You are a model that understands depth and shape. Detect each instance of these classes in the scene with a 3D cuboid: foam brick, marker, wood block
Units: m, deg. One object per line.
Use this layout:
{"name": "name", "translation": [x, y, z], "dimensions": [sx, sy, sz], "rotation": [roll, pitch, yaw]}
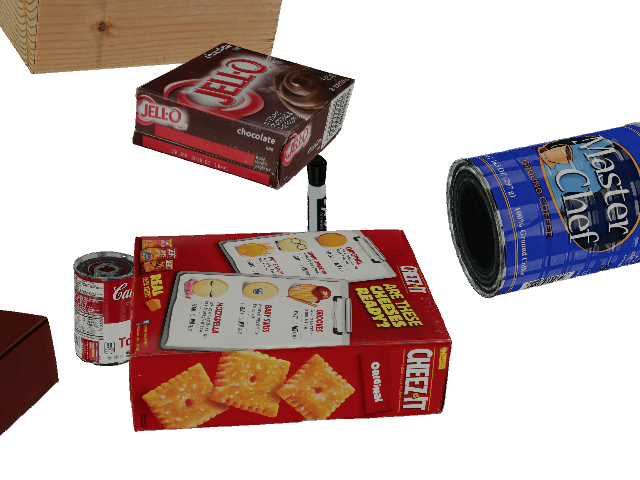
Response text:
{"name": "foam brick", "translation": [-0.220, 0.088, 0.708], "dimensions": [0.053, 0.051, 0.078], "rotation": [7, 29, 23]}
{"name": "marker", "translation": [-0.003, -0.028, 1.011], "dimensions": [0.020, 0.121, 0.020], "rotation": [0, 37, 0]}
{"name": "wood block", "translation": [-0.141, -0.199, 0.855], "dimensions": [0.205, 0.091, 0.090], "rotation": [-10, 42, -31]}

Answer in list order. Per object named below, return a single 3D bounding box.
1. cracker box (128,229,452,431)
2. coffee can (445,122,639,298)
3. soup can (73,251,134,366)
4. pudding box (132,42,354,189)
{"name": "cracker box", "translation": [-0.029, 0.061, 0.777], "dimensions": [0.213, 0.072, 0.164], "rotation": [-1, 29, -8]}
{"name": "coffee can", "translation": [0.175, -0.022, 0.773], "dimensions": [0.140, 0.103, 0.103], "rotation": [-12, 2, -11]}
{"name": "soup can", "translation": [-0.222, 0.071, 1.110], "dimensions": [0.068, 0.102, 0.068], "rotation": [4, 21, -2]}
{"name": "pudding box", "translation": [-0.041, -0.074, 0.610], "dimensions": [0.090, 0.039, 0.113], "rotation": [19, 26, 13]}
